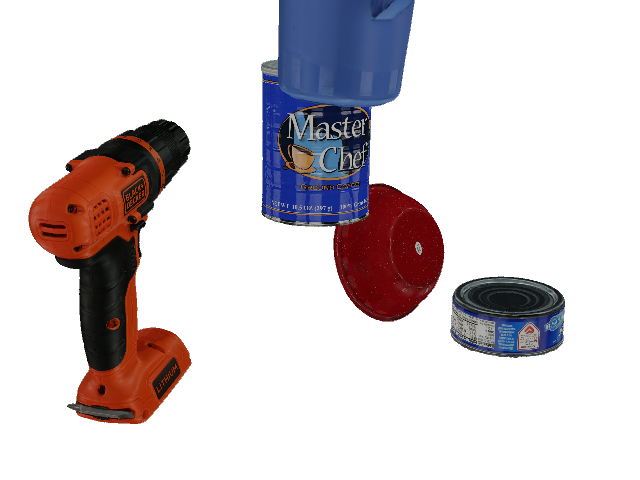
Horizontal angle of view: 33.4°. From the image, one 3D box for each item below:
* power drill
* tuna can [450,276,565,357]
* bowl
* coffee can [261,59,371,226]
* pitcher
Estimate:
[{"bbox_3d":[-0.135,0.020,0.759,0.057,0.188,0.184,4,24,19],"label":"power drill"},{"bbox_3d":[0.143,0.057,0.813,0.086,0.034,0.086,0,18,0],"label":"tuna can"},{"bbox_3d":[0.091,0.011,1.221,0.161,0.162,0.055,0,-6,-43],"label":"bowl"},{"bbox_3d":[-0.004,-0.093,0.989,0.103,0.140,0.103,1,16,0],"label":"coffee can"},{"bbox_3d":[0.031,-0.237,0.887,0.145,0.243,0.149,8,18,11],"label":"pitcher"}]
